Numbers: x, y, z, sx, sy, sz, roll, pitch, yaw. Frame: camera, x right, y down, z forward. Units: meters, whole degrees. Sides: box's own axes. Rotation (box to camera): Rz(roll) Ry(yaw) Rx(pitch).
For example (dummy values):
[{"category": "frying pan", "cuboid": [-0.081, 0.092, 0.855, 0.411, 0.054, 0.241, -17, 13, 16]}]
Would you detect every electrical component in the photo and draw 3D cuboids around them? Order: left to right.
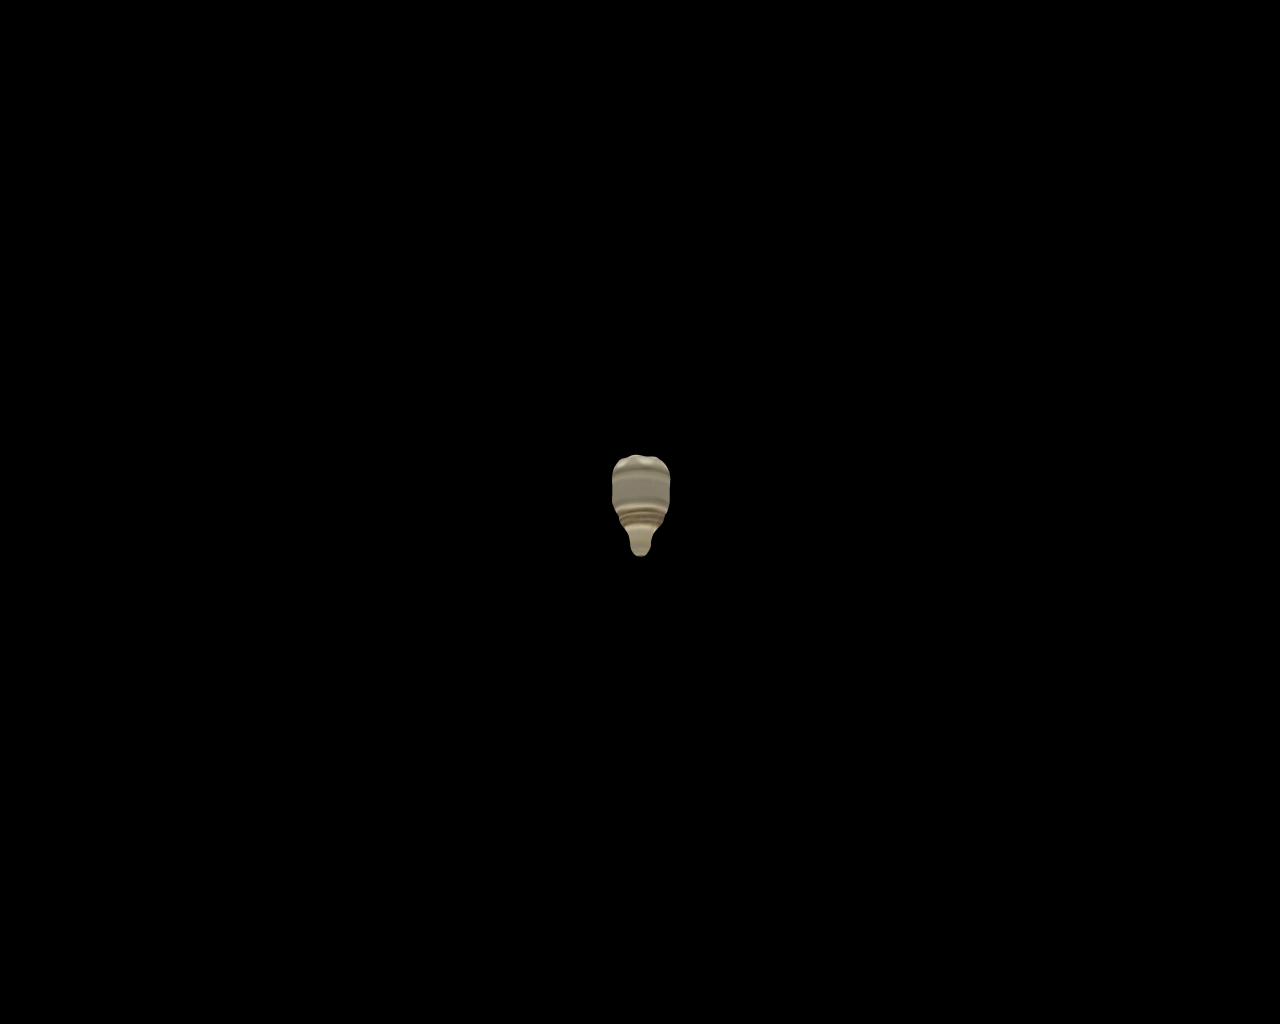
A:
[{"category": "electrical component", "cuboid": [0.001, -0.003, 0.650, 0.035, 0.061, 0.035, 0, -16, 0]}]
